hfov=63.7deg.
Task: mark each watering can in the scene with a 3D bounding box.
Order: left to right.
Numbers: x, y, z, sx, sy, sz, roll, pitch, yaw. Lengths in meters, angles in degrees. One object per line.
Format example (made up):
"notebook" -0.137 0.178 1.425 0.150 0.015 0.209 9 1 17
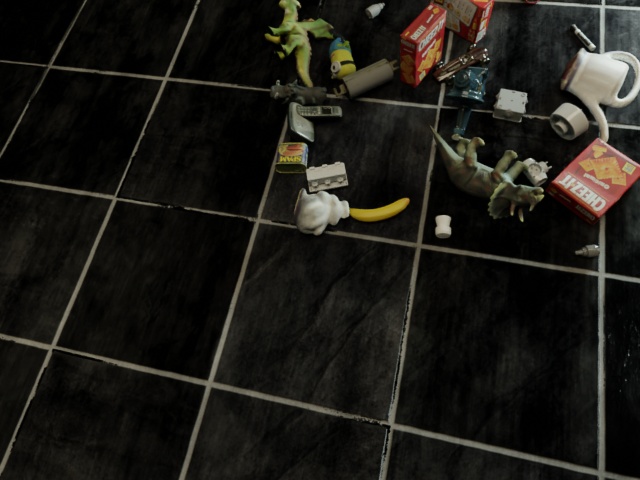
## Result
"watering can" 0.859 -0.468 1.604 0.226 0.102 0.352 27 73 19

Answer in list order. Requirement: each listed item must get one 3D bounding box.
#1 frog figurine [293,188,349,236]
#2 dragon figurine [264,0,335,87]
"frog figurine" 0.005 -0.077 1.533 0.159 0.124 0.136 13 101 4
"dragon figurine" -0.052 -0.726 1.852 0.244 0.120 0.415 -29 74 -15
